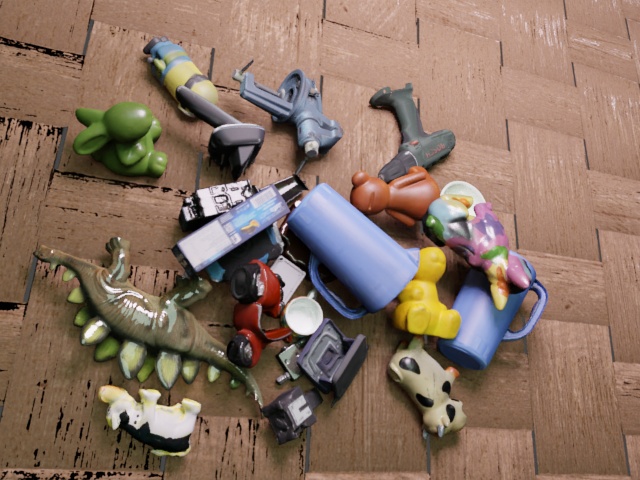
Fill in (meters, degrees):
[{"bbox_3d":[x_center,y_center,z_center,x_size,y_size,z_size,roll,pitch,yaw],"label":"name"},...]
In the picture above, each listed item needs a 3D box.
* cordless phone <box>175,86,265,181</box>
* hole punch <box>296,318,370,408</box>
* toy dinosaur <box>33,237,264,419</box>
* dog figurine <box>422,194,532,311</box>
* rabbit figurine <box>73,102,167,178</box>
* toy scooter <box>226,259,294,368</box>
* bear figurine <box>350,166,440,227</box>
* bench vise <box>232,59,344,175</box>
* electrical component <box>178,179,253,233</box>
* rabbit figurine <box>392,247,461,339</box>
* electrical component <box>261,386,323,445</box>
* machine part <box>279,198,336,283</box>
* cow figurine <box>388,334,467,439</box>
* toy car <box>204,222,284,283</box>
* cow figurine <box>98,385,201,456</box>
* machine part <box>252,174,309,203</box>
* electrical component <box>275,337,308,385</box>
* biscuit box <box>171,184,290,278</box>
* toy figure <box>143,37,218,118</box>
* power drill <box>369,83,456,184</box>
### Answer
[{"bbox_3d":[-0.202,-0.209,1.028,0.184,0.146,0.089,36,73,-7],"label":"cordless phone"},{"bbox_3d":[0.025,0.221,0.993,0.092,0.115,0.142,21,60,23],"label":"hole punch"},{"bbox_3d":[-0.273,0.143,0.914,0.471,0.105,0.198,29,71,-9],"label":"toy dinosaur"},{"bbox_3d":[0.310,0.024,1.035,0.191,0.108,0.219,10,43,-30],"label":"dog figurine"},{"bbox_3d":[-0.351,-0.196,0.957,0.159,0.170,0.121,2,71,-20],"label":"rabbit figurine"},{"bbox_3d":[-0.095,0.129,0.937,0.135,0.075,0.183,13,79,-47],"label":"toy scooter"},{"bbox_3d":[0.142,-0.091,1.112,0.196,0.132,0.120,2,108,-11],"label":"bear figurine"},{"bbox_3d":[-0.072,-0.270,1.100,0.240,0.129,0.223,20,58,-31],"label":"bench vise"},{"bbox_3d":[-0.193,-0.054,0.997,0.134,0.115,0.058,-16,74,-24],"label":"electrical component"},{"bbox_3d":[0.207,0.099,1.066,0.122,0.162,0.173,8,92,-16],"label":"rabbit figurine"},{"bbox_3d":[-0.044,0.303,0.961,0.075,0.048,0.119,61,27,4],"label":"electrical component"},{"bbox_3d":[-0.002,-0.003,1.081,0.179,0.056,0.179,6,72,-18],"label":"machine part"},{"bbox_3d":[0.210,0.294,1.041,0.195,0.085,0.127,47,58,-3],"label":"cow figurine"},{"bbox_3d":[-0.155,0.012,0.992,0.162,0.103,0.109,-23,95,-28],"label":"toy car"},{"bbox_3d":[-0.285,0.292,0.875,0.167,0.068,0.098,17,74,-13],"label":"cow figurine"},{"bbox_3d":[-0.091,-0.091,1.085,0.139,0.039,0.084,-26,77,-15],"label":"machine part"},{"bbox_3d":[-0.052,0.226,1.003,0.094,0.021,0.063,-33,85,-25],"label":"electrical component"},{"bbox_3d":[-0.148,-0.018,0.907,0.203,0.063,0.059,-35,94,-27],"label":"biscuit box"},{"bbox_3d":[-0.278,-0.326,1.072,0.082,0.089,0.180,-34,88,-19],"label":"toy figure"},{"bbox_3d":[0.190,-0.246,1.219,0.232,0.086,0.207,-20,76,-26],"label":"power drill"}]
